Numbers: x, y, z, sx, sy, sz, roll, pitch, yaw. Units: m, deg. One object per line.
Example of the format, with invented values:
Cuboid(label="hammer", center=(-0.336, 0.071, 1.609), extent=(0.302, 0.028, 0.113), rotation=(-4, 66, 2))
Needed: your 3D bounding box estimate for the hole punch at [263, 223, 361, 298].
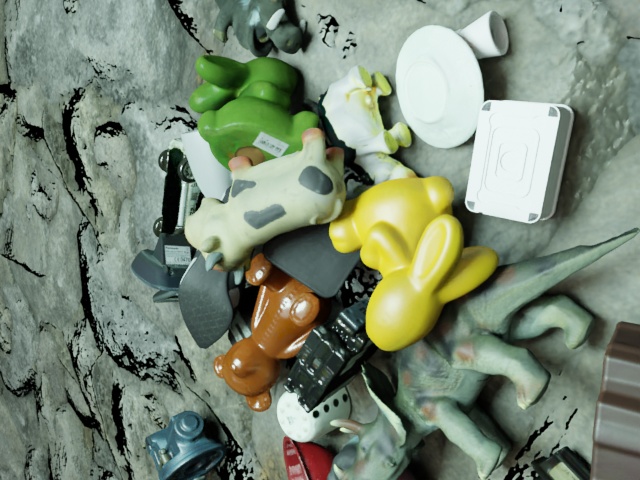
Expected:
Cuboid(label="hole punch", center=(-0.001, -0.002, 0.679), extent=(0.142, 0.092, 0.115), rotation=(35, 89, -2))

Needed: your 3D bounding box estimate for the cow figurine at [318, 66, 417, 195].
Cuboid(label="cow figurine", center=(0.054, -0.109, 0.634), extent=(0.098, 0.068, 0.167), rotation=(-22, 87, 37))

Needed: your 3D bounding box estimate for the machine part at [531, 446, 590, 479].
Cuboid(label="machine part", center=(0.244, 0.284, 0.582), extent=(0.084, 0.039, 0.138), rotation=(41, 120, 15))

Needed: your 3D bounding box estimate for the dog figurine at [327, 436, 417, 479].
Cuboid(label="dog figurine", center=(0.127, 0.342, 0.644), extent=(0.219, 0.108, 0.191), rotation=(-3, 94, 34))

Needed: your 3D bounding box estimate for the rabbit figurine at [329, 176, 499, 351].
Cuboid(label="rabbit figurine", center=(0.097, 0.028, 0.553), extent=(0.162, 0.121, 0.173), rotation=(-20, 48, 41))

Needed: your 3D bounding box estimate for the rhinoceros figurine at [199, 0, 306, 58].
Cuboid(label="rhinoceros figurine", center=(-0.092, -0.312, 0.716), extent=(0.112, 0.073, 0.190), rotation=(-44, 69, 23))

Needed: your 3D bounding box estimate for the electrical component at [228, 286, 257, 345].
Cuboid(label="electrical component", center=(-0.102, 0.137, 0.819), extent=(0.119, 0.048, 0.075), rotation=(52, 125, 18))

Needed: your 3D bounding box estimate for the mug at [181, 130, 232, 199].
Cuboid(label="mug", center=(-0.142, -0.114, 0.789), extent=(0.110, 0.081, 0.107), rotation=(1, 111, 32))

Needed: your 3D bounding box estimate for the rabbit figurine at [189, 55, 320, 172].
Cuboid(label="rabbit figurine", center=(-0.085, -0.165, 0.679), extent=(0.121, 0.159, 0.170), rotation=(122, 161, -50))

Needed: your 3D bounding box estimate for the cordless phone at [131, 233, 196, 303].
Cuboid(label="cordless phone", center=(-0.242, 0.064, 0.854), extent=(0.184, 0.146, 0.089), rotation=(-28, 68, 39))

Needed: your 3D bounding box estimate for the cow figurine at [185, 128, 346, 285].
Cuboid(label="cow figurine", center=(-0.063, -0.030, 0.596), extent=(0.195, 0.085, 0.127), rotation=(-17, 62, 20))

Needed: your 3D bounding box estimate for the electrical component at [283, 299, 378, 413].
Cuboid(label="electrical component", center=(0.026, 0.137, 0.676), extent=(0.058, 0.115, 0.134), rotation=(41, 121, 20))

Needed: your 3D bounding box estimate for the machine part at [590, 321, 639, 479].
Cuboid(label="machine part", center=(0.270, 0.158, 0.454), extent=(0.056, 0.179, 0.179), rotation=(7, 103, 35))

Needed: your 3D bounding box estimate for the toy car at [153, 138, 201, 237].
Cuboid(label="toy car", center=(-0.228, -0.065, 0.877), extent=(0.074, 0.056, 0.201), rotation=(25, 112, 40))

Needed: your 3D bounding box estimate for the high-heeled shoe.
Cuboid(label="high-heeled shoe", center=(-0.136, 0.031, 0.786), extent=(0.086, 0.145, 0.248), rotation=(21, 121, 1))

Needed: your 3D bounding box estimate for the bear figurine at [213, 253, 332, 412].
Cuboid(label="bear figurine", center=(-0.076, 0.130, 0.715), extent=(0.120, 0.132, 0.196), rotation=(42, 93, 23))

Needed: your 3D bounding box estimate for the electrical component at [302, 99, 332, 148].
Cuboid(label="electrical component", center=(0.003, -0.138, 0.700), extent=(0.094, 0.021, 0.063), rotation=(44, 122, 24))

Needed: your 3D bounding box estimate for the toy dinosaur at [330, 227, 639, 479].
Cuboid(label="toy dinosaur", center=(0.149, 0.124, 0.582), extent=(0.192, 0.131, 0.404), rotation=(34, 111, 28))

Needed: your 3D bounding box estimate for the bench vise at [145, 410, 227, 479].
Cuboid(label="bench vise", center=(-0.222, 0.415, 0.922), extent=(0.241, 0.129, 0.223), rotation=(50, 123, 29))
